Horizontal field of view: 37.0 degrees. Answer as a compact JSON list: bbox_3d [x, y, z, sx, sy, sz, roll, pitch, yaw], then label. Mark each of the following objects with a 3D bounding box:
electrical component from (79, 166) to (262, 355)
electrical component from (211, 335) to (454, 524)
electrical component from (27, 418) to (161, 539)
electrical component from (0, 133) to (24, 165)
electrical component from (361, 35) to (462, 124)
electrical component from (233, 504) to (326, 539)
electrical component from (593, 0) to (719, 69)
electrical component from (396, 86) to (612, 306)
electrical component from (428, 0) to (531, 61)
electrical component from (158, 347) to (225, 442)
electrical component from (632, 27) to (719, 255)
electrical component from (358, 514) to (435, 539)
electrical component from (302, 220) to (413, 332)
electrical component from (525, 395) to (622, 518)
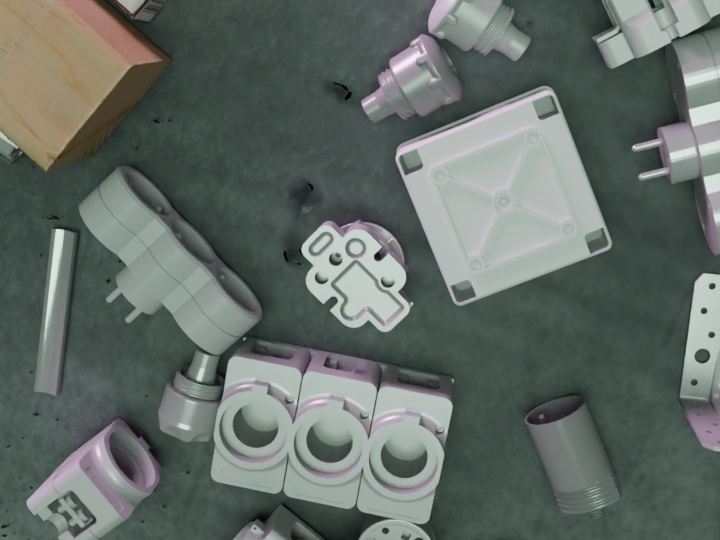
[{"bbox_3d":[-0.138,0.005,0.724,0.074,0.052,0.138,-41,95,12],"label":"electrical component"},{"bbox_3d":[-0.018,0.108,0.730,0.150,0.061,0.089,11,103,3],"label":"electrical component"},{"bbox_3d":[-0.177,0.145,0.738,0.056,0.089,0.050,-37,96,12],"label":"electrical component"},{"bbox_3d":[-0.243,-0.098,0.720,0.046,0.040,0.040,35,103,-8],"label":"electrical component"},{"bbox_3d":[0.031,-0.117,0.687,0.062,0.048,0.048,-30,98,17],"label":"electrical component"},{"bbox_3d":[-0.072,0.217,0.764,0.056,0.050,0.089,40,102,-4],"label":"electrical component"},{"bbox_3d":[0.176,-0.167,0.656,0.078,0.058,0.057,-27,101,11],"label":"electrical component"},{"bbox_3d":[0.091,-0.048,0.689,0.109,0.056,0.108,-21,99,9],"label":"electrical component"},{"bbox_3d":[0.077,-0.155,0.675,0.062,0.048,0.048,32,103,-9],"label":"electrical component"},{"bbox_3d":[-0.113,0.084,0.743,0.043,0.043,0.062,18,102,1],"label":"electrical component"},{"bbox_3d":[0.209,-0.076,0.674,0.074,0.052,0.138,-14,100,8],"label":"electrical component"},{"bbox_3d":[0.026,0.189,0.750,0.055,0.047,0.055,1,102,5],"label":"electrical component"},{"bbox_3d":[0.000,0.000,0.708,0.078,0.057,0.058,45,102,-5],"label":"electrical component"},{"bbox_3d":[0.146,0.131,0.728,0.043,0.043,0.081,-22,99,9],"label":"electrical component"}]
